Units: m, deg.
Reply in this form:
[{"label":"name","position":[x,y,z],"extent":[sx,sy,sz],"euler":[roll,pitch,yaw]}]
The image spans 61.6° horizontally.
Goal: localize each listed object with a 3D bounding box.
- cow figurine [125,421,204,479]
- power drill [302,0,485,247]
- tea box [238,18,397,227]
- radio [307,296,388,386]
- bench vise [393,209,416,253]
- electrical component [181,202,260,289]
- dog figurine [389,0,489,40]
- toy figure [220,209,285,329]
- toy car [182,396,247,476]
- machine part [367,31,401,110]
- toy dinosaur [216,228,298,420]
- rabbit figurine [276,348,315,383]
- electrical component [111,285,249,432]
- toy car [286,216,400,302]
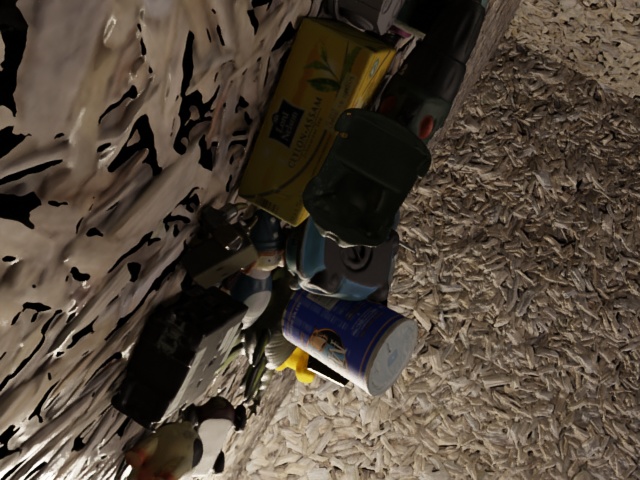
[{"label":"cow figurine","position":[-0.207,0.314,0.709],"extent":[0.127,0.086,0.194],"euler":[-33,152,-56]},{"label":"power drill","position":[0.065,-0.097,0.465],"extent":[0.232,0.086,0.207],"euler":[-62,-178,32]},{"label":"tea box","position":[-0.003,-0.108,0.494],"extent":[0.169,0.068,0.098],"euler":[-65,172,25]},{"label":"radio","position":[0.053,0.120,0.916],"extent":[0.131,0.073,0.230],"euler":[-54,-167,30]},{"label":"bench vise","position":[0.092,-0.011,1.068],"extent":[0.241,0.129,0.223],"euler":[-130,-119,-75]},{"label":"electrical component","position":[-0.088,0.005,0.492],"extent":[0.078,0.045,0.102],"euler":[-31,166,0]},{"label":"dog figurine","position":[0.148,-0.314,0.566],"extent":[0.219,0.109,0.191],"euler":[-67,166,16]},{"label":"toy figure","position":[-0.073,0.033,0.599],"extent":[0.064,0.058,0.154],"euler":[-48,165,-55]},{"label":"toy car","position":[-0.175,0.301,0.815],"extent":[0.053,0.089,0.202],"euler":[-107,-149,-44]},{"label":"machine part","position":[0.061,-0.198,0.663],"extent":[0.084,0.039,0.138],"euler":[-51,170,-17]},{"label":"toy dinosaur","position":[-0.076,0.138,0.804],"extent":[0.198,0.105,0.470],"euler":[-45,155,-31]},{"label":"rabbit figurine","position":[-0.037,0.214,1.210],"extent":[0.162,0.122,0.173],"euler":[-46,146,-31]},{"label":"electrical component","position":[-0.130,0.107,0.531],"extent":[0.115,0.058,0.134],"euler":[-60,171,12]},{"label":"toy car","position":[0.016,0.014,0.633],"extent":[0.161,0.103,0.109],"euler":[21,77,-42]}]
